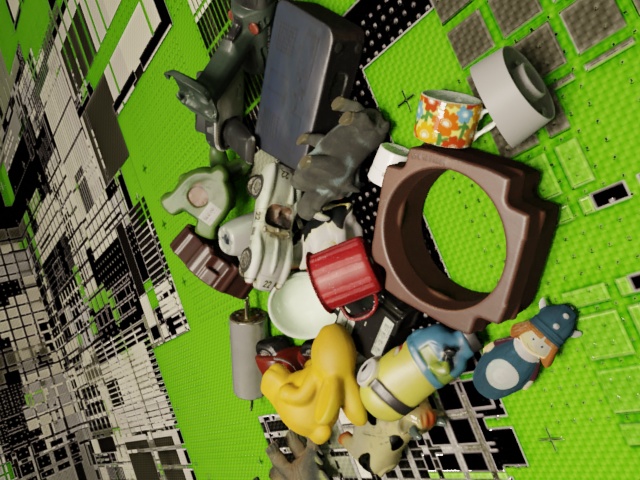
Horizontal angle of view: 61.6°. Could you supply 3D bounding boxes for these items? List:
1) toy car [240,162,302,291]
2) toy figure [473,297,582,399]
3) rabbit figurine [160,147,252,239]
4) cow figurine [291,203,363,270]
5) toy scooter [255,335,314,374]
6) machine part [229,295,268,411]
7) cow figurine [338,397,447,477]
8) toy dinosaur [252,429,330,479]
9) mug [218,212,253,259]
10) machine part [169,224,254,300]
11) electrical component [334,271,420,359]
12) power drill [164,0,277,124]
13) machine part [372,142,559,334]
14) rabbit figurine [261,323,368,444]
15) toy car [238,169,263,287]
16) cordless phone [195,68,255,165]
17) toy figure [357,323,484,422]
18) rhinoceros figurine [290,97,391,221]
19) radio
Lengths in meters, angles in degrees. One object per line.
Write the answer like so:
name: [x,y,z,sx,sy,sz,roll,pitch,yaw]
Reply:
toy car: [-0.073,-0.021,0.836,0.056,0.073,0.201,-5,74,51]
toy figure: [0.243,0.133,0.635,0.064,0.058,0.154,26,128,-5]
rabbit figurine: [-0.206,-0.102,1.004,0.121,0.170,0.159,28,100,-7]
cow figurine: [-0.004,-0.002,0.858,0.167,0.068,0.098,-13,86,46]
toy scooter: [-0.044,0.244,0.975,0.184,0.075,0.135,-8,97,44]
machine part: [-0.140,0.226,1.073,0.079,0.079,0.243,16,114,45]
cow figurine: [0.108,0.276,0.805,0.127,0.085,0.194,43,128,39]
toy dinosaur: [-0.049,0.524,1.043,0.199,0.105,0.470,41,134,29]
mug: [-0.129,0.002,0.969,0.081,0.107,0.109,27,119,43]
machine part: [-0.197,0.039,1.020,0.180,0.179,0.056,40,93,34]
electrical component: [0.076,0.109,0.810,0.134,0.058,0.114,42,127,33]
power drill: [-0.135,-0.287,0.776,0.086,0.207,0.232,25,166,6]
machine part: [0.168,-0.007,0.653,0.202,0.087,0.200,28,121,42]
rabbit figurine: [0.001,0.208,0.800,0.173,0.122,0.162,-64,31,23]
toy car: [-0.086,-0.019,0.901,0.053,0.089,0.202,5,86,37]
cordless phone: [-0.146,-0.212,0.904,0.184,0.089,0.146,46,134,53]
toy figure: [0.130,0.169,0.706,0.180,0.082,0.089,-32,59,14]
rhinoceros figurine: [0.021,-0.111,0.769,0.190,0.112,0.073,-51,33,23]
radio: [-0.021,-0.226,0.809,0.131,0.073,0.229,38,129,34]
